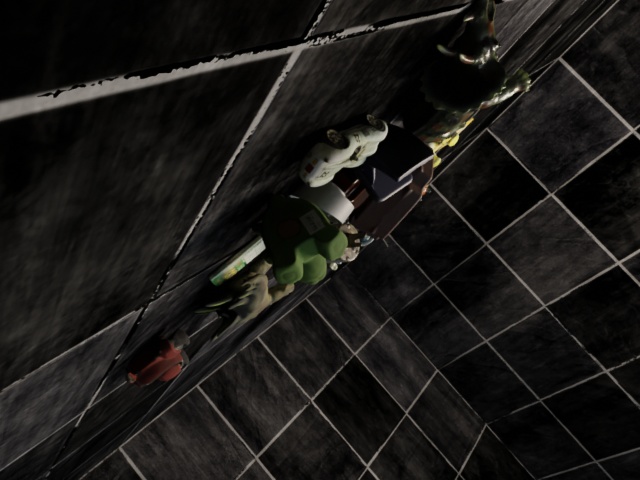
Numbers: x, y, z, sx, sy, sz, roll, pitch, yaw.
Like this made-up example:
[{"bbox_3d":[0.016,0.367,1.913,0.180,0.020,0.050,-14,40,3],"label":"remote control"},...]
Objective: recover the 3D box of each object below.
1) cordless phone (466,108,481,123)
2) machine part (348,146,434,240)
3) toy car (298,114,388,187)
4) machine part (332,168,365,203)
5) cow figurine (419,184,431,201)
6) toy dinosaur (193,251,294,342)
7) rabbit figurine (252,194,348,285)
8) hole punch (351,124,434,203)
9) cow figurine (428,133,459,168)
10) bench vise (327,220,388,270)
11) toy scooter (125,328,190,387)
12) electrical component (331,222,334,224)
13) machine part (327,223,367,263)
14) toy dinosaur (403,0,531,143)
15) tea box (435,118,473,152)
[{"bbox_3d":[0.310,-0.319,1.159,0.146,0.089,0.184,-45,-176,20],"label":"cordless phone"},{"bbox_3d":[0.148,-0.116,1.140,0.201,0.087,0.201,-50,-167,36],"label":"machine part"},{"bbox_3d":[0.039,-0.135,0.800,0.202,0.056,0.073,-33,169,-50],"label":"toy car"},{"bbox_3d":[0.048,-0.108,1.031,0.179,0.056,0.179,-42,173,-6],"label":"machine part"},{"bbox_3d":[0.222,-0.140,1.509,0.085,0.127,0.195,-40,176,-41],"label":"cow figurine"},{"bbox_3d":[-0.155,0.118,1.103,0.198,0.105,0.471,-38,173,-27],"label":"toy dinosaur"},{"bbox_3d":[-0.043,0.013,0.865,0.121,0.159,0.170,-38,154,-12],"label":"rabbit figurine"},{"bbox_3d":[0.119,-0.144,0.931,0.142,0.116,0.092,-36,178,-30],"label":"hole punch"},{"bbox_3d":[0.231,-0.208,1.234,0.068,0.098,0.167,-9,146,-48],"label":"cow figurine"},{"bbox_3d":[0.095,-0.013,1.545,0.223,0.128,0.241,-48,-168,-15],"label":"bench vise"},{"bbox_3d":[-0.333,0.252,1.091,0.135,0.075,0.183,-38,169,-30],"label":"toy scooter"},{"bbox_3d":[0.003,-0.042,1.190,0.134,0.058,0.115,-46,174,39],"label":"electrical component"},{"bbox_3d":[-0.007,0.011,1.085,0.243,0.079,0.079,-6,-159,42],"label":"machine part"},{"bbox_3d":[0.214,-0.236,0.942,0.192,0.131,0.405,-25,172,-23],"label":"toy dinosaur"},{"bbox_3d":[0.304,-0.278,1.336,0.098,0.068,0.169,-47,170,35],"label":"tea box"}]
